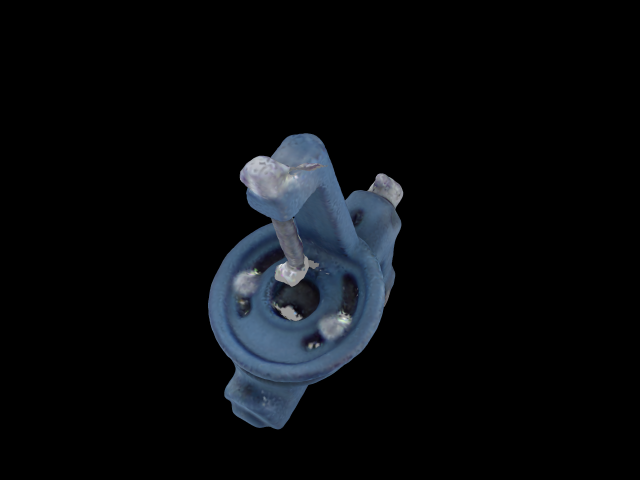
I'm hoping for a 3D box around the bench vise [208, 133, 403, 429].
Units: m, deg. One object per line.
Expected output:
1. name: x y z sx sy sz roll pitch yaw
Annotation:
1. bench vise: -0.008 -0.001 0.402 0.121 0.220 0.207 10 46 10
